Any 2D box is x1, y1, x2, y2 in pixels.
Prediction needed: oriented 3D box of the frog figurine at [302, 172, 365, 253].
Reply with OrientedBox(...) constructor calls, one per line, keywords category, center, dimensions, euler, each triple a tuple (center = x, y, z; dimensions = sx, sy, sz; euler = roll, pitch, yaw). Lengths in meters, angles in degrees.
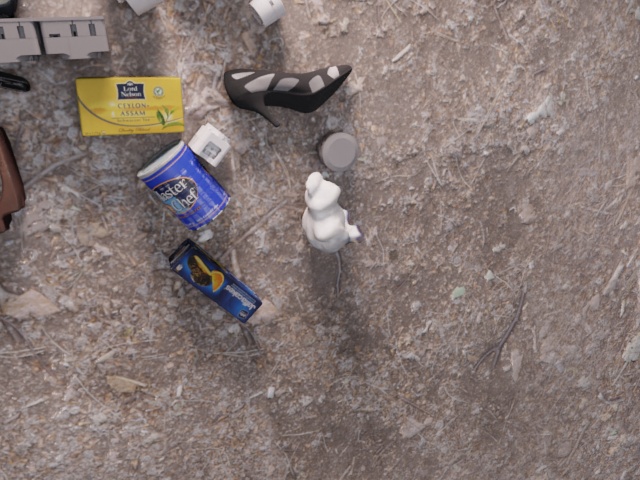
OrientedBox(category="frog figurine", center=(0.003, -0.053, 1.046), dimensions=(0.122, 0.141, 0.157), euler=(-26, 139, 19))
